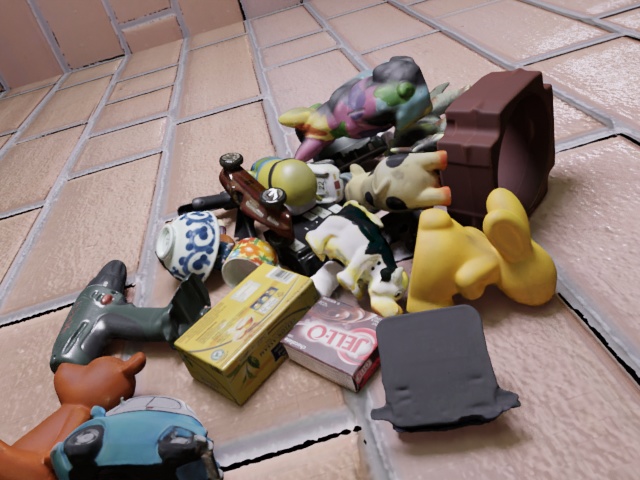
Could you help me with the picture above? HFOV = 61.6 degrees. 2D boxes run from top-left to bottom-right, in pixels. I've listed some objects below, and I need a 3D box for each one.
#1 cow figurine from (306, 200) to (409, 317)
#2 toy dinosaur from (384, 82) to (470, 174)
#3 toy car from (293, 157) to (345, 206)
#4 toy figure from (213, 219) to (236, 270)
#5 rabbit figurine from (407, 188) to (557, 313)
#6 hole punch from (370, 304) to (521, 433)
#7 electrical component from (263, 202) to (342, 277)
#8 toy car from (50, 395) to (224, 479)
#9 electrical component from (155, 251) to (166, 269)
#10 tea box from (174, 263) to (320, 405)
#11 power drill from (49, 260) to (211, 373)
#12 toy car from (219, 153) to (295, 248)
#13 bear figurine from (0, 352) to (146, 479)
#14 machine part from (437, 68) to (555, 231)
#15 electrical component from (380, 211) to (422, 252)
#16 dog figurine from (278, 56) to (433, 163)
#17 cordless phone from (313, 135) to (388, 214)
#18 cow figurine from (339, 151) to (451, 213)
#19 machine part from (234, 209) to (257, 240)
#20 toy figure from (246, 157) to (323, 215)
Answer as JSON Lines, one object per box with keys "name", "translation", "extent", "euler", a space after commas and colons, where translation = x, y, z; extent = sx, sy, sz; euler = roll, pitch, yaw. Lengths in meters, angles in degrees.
{"name": "cow figurine", "translation": [0.065, 0.029, 0.696], "extent": [0.098, 0.068, 0.167], "euler": [-42, 69, -4]}
{"name": "toy dinosaur", "translation": [0.196, -0.190, 0.970], "extent": [0.192, 0.131, 0.405], "euler": [-12, 28, 6]}
{"name": "toy car", "translation": [-0.027, -0.102, 0.937], "extent": [0.056, 0.073, 0.202], "euler": [-23, 21, -29]}
{"name": "toy figure", "translation": [-0.173, 0.006, 0.885], "extent": [0.058, 0.064, 0.155], "euler": [14, 21, -37]}
{"name": "rabbit figurine", "translation": [0.200, 0.020, 0.649], "extent": [0.173, 0.162, 0.122], "euler": [15, 29, 13]}
{"name": "hole punch", "translation": [0.121, 0.139, 0.561], "extent": [0.142, 0.092, 0.116], "euler": [-8, 64, 7]}
{"name": "electrical component", "translation": [-0.002, -0.002, 0.826], "extent": [0.134, 0.058, 0.115], "euler": [-30, 38, -20]}
{"name": "toy car", "translation": [-0.178, 0.209, 0.551], "extent": [0.162, 0.109, 0.103], "euler": [-9, 30, 5]}
{"name": "electrical component", "translation": [-0.248, 0.020, 0.927], "extent": [0.063, 0.021, 0.094], "euler": [-28, 35, -19]}
{"name": "tea box", "translation": [-0.085, 0.113, 0.684], "extent": [0.098, 0.068, 0.169], "euler": [16, 47, 39]}
{"name": "power drill", "translation": [-0.269, 0.097, 0.776], "extent": [0.207, 0.085, 0.232], "euler": [-2, 37, 13]}
{"name": "toy car", "translation": [-0.099, -0.059, 0.804], "extent": [0.053, 0.089, 0.202], "euler": [-23, 41, -22]}
{"name": "bear figurine", "translation": [-0.296, 0.195, 0.604], "extent": [0.120, 0.132, 0.196], "euler": [-32, 25, 43]}
{"name": "machine part", "translation": [0.253, -0.122, 0.761], "extent": [0.087, 0.200, 0.201], "euler": [14, 44, 40]}
{"name": "electrical component", "translation": [0.130, -0.020, 0.811], "extent": [0.078, 0.045, 0.102], "euler": [-34, 23, 26]}
{"name": "dog figurine", "translation": [0.048, -0.202, 0.866], "extent": [0.219, 0.108, 0.192], "euler": [-26, 17, -6]}
{"name": "cordless phone", "translation": [0.075, -0.118, 0.958], "extent": [0.147, 0.088, 0.184], "euler": [-27, 46, -13]}
{"name": "cow figurine", "translation": [0.095, -0.070, 0.742], "extent": [0.127, 0.085, 0.195], "euler": [-2, 0, -3]}
{"name": "machine part", "translation": [-0.120, -0.015, 0.889], "extent": [0.039, 0.084, 0.139], "euler": [8, 40, -23]}
{"name": "toy figure", "translation": [-0.068, -0.095, 0.867], "extent": [0.082, 0.089, 0.180], "euler": [-33, 31, -12]}
